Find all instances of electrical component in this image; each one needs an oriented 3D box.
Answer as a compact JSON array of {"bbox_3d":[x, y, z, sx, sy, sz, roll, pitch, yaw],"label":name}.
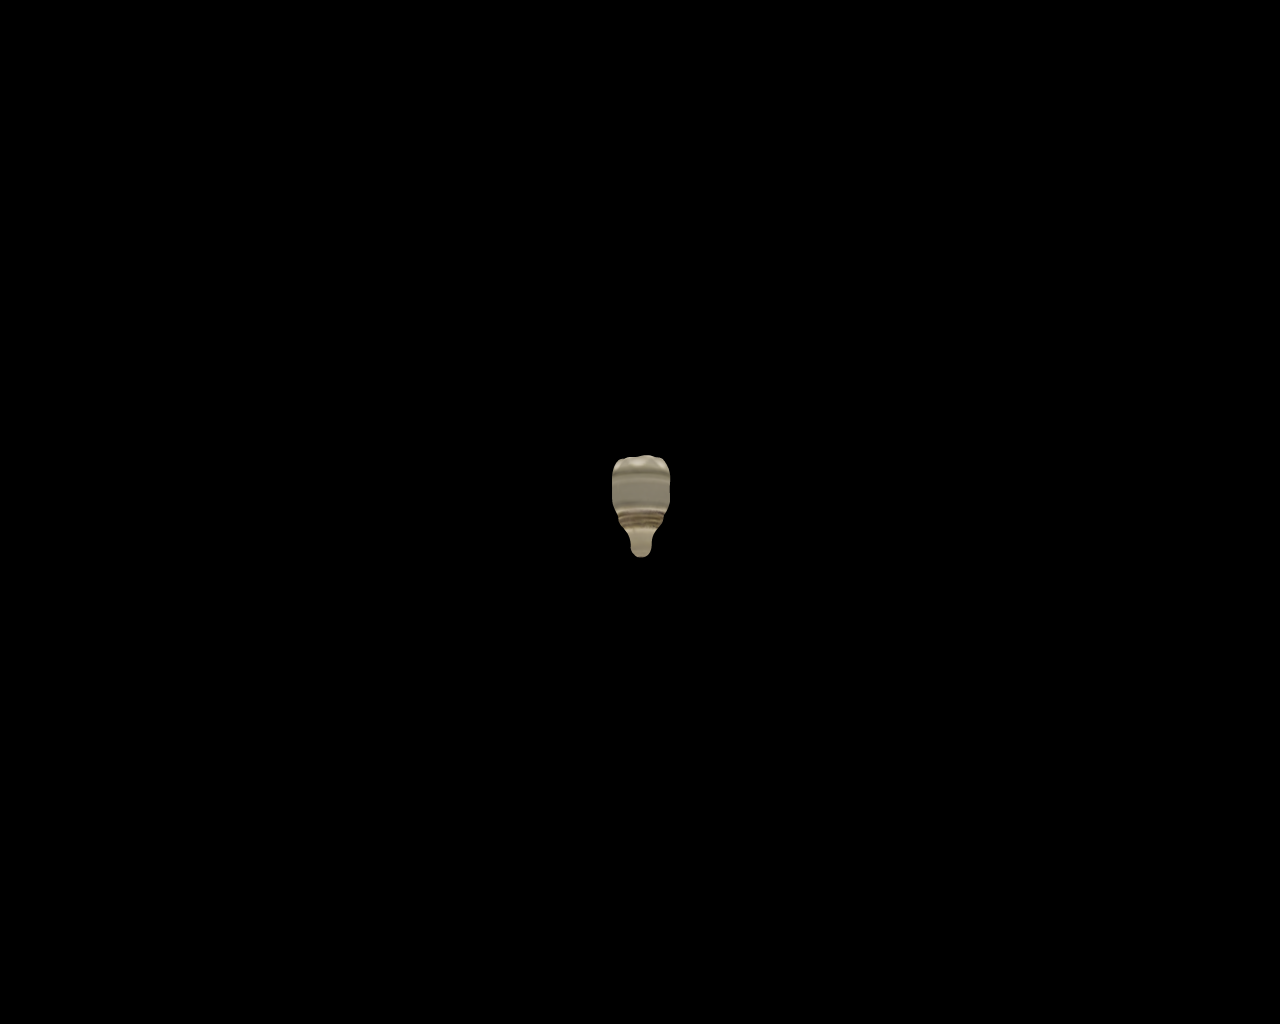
[{"bbox_3d":[0.001,-0.003,0.650,0.035,0.061,0.035,0,-7,0],"label":"electrical component"}]
